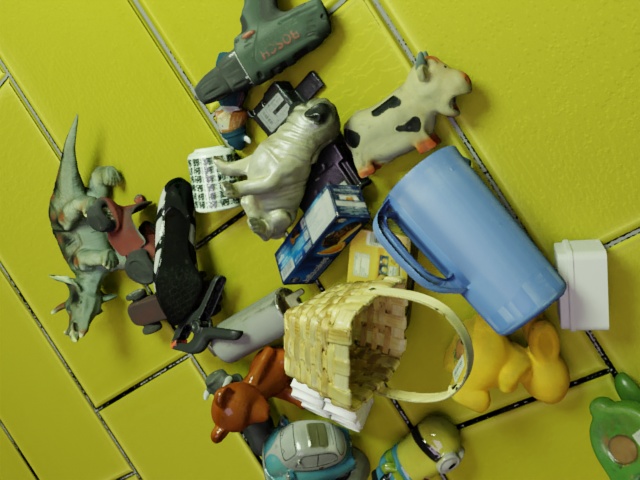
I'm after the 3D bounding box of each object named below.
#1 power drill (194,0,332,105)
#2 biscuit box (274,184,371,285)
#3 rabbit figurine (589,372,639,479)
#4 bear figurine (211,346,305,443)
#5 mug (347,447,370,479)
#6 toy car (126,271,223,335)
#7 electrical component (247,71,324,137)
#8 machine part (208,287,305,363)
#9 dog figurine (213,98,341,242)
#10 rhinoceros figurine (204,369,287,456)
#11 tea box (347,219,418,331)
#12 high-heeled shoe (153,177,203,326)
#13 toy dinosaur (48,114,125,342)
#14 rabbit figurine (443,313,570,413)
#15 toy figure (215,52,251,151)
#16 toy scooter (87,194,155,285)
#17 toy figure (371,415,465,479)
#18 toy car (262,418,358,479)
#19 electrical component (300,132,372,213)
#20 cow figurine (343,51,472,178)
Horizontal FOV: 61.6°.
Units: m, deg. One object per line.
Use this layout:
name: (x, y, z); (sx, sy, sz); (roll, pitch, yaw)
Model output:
power drill: (-0.113, -0.333, 0.791); (0.232, 0.086, 0.207); (-20, 86, 8)
biscuit box: (-0.002, -0.003, 0.828); (0.202, 0.063, 0.059); (-51, 48, 47)
rabbit figurine: (0.441, 0.269, 0.725); (0.121, 0.170, 0.159); (-63, 36, 22)
bear figurine: (-0.094, 0.258, 0.901); (0.132, 0.196, 0.120); (12, 108, 13)
mug: (0.029, 0.437, 0.954); (0.081, 0.107, 0.109); (34, 112, 12)
toy car: (-0.275, 0.117, 1.018); (0.202, 0.053, 0.089); (-19, 101, 16)
electrical component: (-0.048, -0.211, 0.841); (0.119, 0.048, 0.075); (-36, 89, 28)
machine part: (-0.111, 0.153, 0.951); (0.243, 0.079, 0.079); (-33, 91, 26)
dog figurine: (-0.035, -0.098, 0.788); (0.191, 0.172, 0.121); (-30, 53, 3)
rhinoceros figurine: (-0.140, 0.316, 0.990); (0.073, 0.112, 0.190); (-30, 100, 29)
tea box: (0.097, 0.059, 0.843); (0.098, 0.068, 0.169); (12, 110, 20)
high-heeled shoe: (-0.261, 0.016, 0.956); (0.145, 0.086, 0.248); (45, 125, 54)
toy dinosaur: (-0.459, -0.019, 1.032); (0.192, 0.131, 0.404); (-9, 95, 24)
rabbit figurine: (0.287, 0.174, 0.789); (0.173, 0.122, 0.162); (22, 103, 1)
toy figure: (-0.143, -0.222, 0.872); (0.058, 0.064, 0.154); (-2, 104, -14)
toy scooter: (-0.330, -0.015, 0.980); (0.075, 0.135, 0.183); (-24, 113, 23)
toy figure: (0.158, 0.363, 0.896); (0.089, 0.082, 0.180); (49, 119, 1)
toy car: (-0.015, 0.348, 0.892); (0.162, 0.109, 0.102); (-2, 137, -8)
electrical component: (-0.002, -0.112, 0.843); (0.115, 0.058, 0.134); (-32, 91, 25)
cow figurine: (0.121, -0.181, 0.762); (0.195, 0.085, 0.127); (-23, 101, 27)
